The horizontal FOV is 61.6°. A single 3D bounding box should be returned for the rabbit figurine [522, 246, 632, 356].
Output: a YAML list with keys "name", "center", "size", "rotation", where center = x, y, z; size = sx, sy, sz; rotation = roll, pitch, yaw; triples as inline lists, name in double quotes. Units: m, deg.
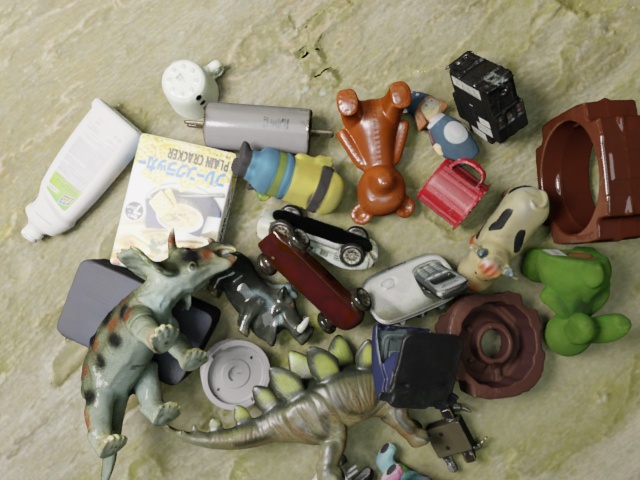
- name: "rabbit figurine"
  center: [0.403, 0.106, 0.835]
  size: [0.121, 0.159, 0.170]
  rotation: [-3, 103, -10]

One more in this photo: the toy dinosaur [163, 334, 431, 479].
- name: "toy dinosaur"
  center: [0.007, 0.260, 0.828]
  size: [0.471, 0.105, 0.198]
  rotation: [-16, 84, -15]

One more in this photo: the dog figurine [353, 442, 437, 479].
- name: "dog figurine"
  center: [0.155, 0.441, 0.834]
  size: [0.219, 0.108, 0.191]
  rotation: [42, 88, -1]

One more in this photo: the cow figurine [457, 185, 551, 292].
- name: "cow figurine"
  center: [0.287, -0.001, 0.837]
  size: [0.085, 0.127, 0.195]
  rotation: [38, 84, 5]

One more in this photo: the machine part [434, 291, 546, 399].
- name: "machine part"
  center: [0.270, 0.164, 0.853]
  size: [0.179, 0.056, 0.179]
  rotation: [2, 82, -12]

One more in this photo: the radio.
- name: "radio"
  center: [-0.292, 0.130, 0.867]
  size: [0.230, 0.073, 0.131]
  rotation: [24, 89, 3]

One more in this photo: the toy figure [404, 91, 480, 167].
- name: "toy figure"
  center: [0.198, -0.190, 0.884]
  size: [0.154, 0.058, 0.064]
  rotation: [49, 50, 4]

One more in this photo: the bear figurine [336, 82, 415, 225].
- name: "bear figurine"
  center: [0.090, -0.129, 0.848]
  size: [0.120, 0.132, 0.195]
  rotation: [-5, 81, 1]

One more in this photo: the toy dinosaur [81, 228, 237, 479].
- name: "toy dinosaur"
  center: [-0.272, 0.162, 0.770]
  size: [0.192, 0.131, 0.404]
  rotation: [43, 102, 39]

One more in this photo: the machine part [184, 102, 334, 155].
- name: "machine part"
  center: [-0.099, -0.181, 0.874]
  size: [0.243, 0.079, 0.079]
  rotation: [5, 88, 2]

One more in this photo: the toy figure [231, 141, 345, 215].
- name: "toy figure"
  center: [-0.047, -0.093, 0.849]
  size: [0.180, 0.082, 0.089]
  rotation: [16, 54, -23]

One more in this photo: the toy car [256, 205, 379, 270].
- name: "toy car"
  center: [-0.002, -0.003, 0.865]
  size: [0.202, 0.073, 0.056]
  rotation: [18, 120, 1]

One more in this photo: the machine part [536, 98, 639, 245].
- name: "machine part"
  center: [0.410, -0.096, 0.804]
  size: [0.087, 0.201, 0.201]
  rotation: [-5, 87, -4]

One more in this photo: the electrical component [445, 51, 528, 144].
- name: "electrical component"
  center: [0.263, -0.216, 0.845]
  size: [0.058, 0.134, 0.115]
  rotation: [-35, 45, 2]

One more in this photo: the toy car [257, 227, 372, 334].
- name: "toy car"
  center: [-0.009, 0.061, 0.830]
  size: [0.202, 0.053, 0.089]
  rotation: [45, 121, -10]

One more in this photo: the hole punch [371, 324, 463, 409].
- name: "hole punch"
  center: [0.135, 0.182, 0.792]
  size: [0.142, 0.092, 0.115]
  rotation: [10, 93, -29]

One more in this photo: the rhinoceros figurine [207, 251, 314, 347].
- name: "rhinoceros figurine"
  center: [-0.094, 0.103, 0.870]
  size: [0.190, 0.073, 0.112]
  rotation: [44, 79, 4]

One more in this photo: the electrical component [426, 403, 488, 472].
- name: "electrical component"
  center: [0.220, 0.314, 0.870]
  size: [0.078, 0.045, 0.102]
  rotation: [-35, 85, 27]

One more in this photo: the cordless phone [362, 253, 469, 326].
- name: "cordless phone"
  center: [0.145, 0.083, 0.809]
  size: [0.147, 0.184, 0.088]
  rotation: [-22, 92, -1]
